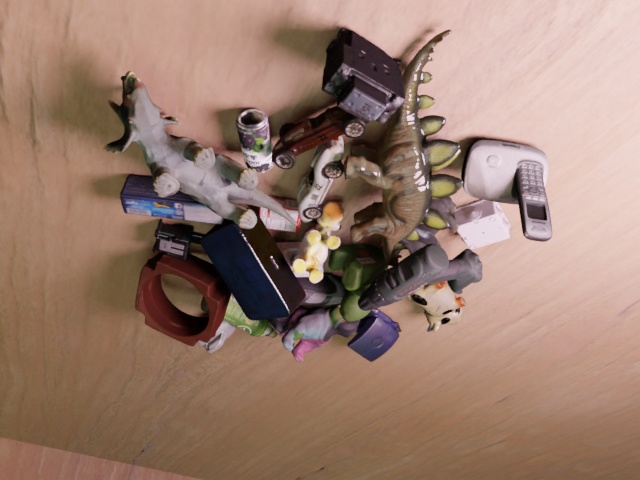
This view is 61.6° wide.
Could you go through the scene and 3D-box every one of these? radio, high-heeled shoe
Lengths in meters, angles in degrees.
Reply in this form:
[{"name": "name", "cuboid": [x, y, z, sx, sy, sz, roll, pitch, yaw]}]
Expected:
[{"name": "radio", "cuboid": [-0.143, 0.058, 1.129, 0.131, 0.073, 0.229, -17, 109, 38]}, {"name": "high-heeled shoe", "cuboid": [-0.028, 0.129, 1.289, 0.249, 0.086, 0.145, -13, 146, 24]}]

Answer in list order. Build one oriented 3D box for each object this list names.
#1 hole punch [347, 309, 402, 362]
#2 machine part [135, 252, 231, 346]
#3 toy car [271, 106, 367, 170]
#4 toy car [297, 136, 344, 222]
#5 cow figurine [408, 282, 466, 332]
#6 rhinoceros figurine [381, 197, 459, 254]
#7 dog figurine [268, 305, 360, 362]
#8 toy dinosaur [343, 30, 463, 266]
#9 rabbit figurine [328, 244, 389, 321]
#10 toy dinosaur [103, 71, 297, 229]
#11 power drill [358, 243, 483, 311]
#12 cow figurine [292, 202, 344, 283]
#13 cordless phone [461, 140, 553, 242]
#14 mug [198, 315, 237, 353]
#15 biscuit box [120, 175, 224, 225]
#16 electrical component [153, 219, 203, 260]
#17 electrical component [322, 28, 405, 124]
[{"name": "hole punch", "cuboid": [0.138, 0.248, 1.406, 0.116, 0.092, 0.142, -30, 126, 30]}, {"name": "machine part", "cuboid": [-0.317, 0.132, 1.253, 0.201, 0.087, 0.201, 24, 123, 5]}, {"name": "toy car", "cuboid": [-0.003, -0.185, 0.895, 0.202, 0.089, 0.053, -18, 135, 27]}, {"name": "toy car", "cuboid": [-0.003, -0.113, 0.991, 0.056, 0.073, 0.201, 12, 140, -14]}, {"name": "cow figurine", "cuboid": [0.275, 0.148, 1.272, 0.127, 0.085, 0.194, -31, 131, 28]}, {"name": "rhinoceros figurine", "cuboid": [0.196, -0.019, 1.086, 0.112, 0.073, 0.190, 19, 138, -19]}, {"name": "dog figurine", "cuboid": [-0.005, 0.194, 1.350, 0.219, 0.192, 0.108, -34, 133, -7]}, {"name": "toy dinosaur", "cuboid": [0.144, -0.122, 0.933, 0.199, 0.105, 0.470, 1, 132, 9]}, {"name": "rabbit figurine", "cuboid": [0.091, 0.097, 1.195, 0.159, 0.121, 0.170, -11, 123, -33]}, {"name": "toy dinosaur", "cuboid": [-0.218, -0.124, 0.962, 0.131, 0.192, 0.404, -51, 140, 2]}, {"name": "power drill", "cuboid": [0.208, 0.077, 1.084, 0.207, 0.086, 0.232, 2, 150, -28]}, {"name": "cow figurine", "cuboid": [0.000, -0.004, 1.106, 0.068, 0.098, 0.167, 25, 99, -10]}, {"name": "cordless phone", "cuboid": [0.319, -0.077, 0.918, 0.147, 0.184, 0.088, 8, 145, -5]}, {"name": "mug", "cuboid": [-0.272, 0.238, 1.425, 0.107, 0.110, 0.080, -35, 124, 22]}, {"name": "biscuit box", "cuboid": [-0.288, -0.081, 1.069, 0.203, 0.063, 0.059, 7, 141, -2]}, {"name": "electrical component", "cuboid": [-0.304, 0.004, 1.186, 0.119, 0.048, 0.074, 17, 139, -12]}, {"name": "electrical component", "cuboid": [0.065, -0.235, 0.791, 0.115, 0.134, 0.058, 21, 138, -21]}]
